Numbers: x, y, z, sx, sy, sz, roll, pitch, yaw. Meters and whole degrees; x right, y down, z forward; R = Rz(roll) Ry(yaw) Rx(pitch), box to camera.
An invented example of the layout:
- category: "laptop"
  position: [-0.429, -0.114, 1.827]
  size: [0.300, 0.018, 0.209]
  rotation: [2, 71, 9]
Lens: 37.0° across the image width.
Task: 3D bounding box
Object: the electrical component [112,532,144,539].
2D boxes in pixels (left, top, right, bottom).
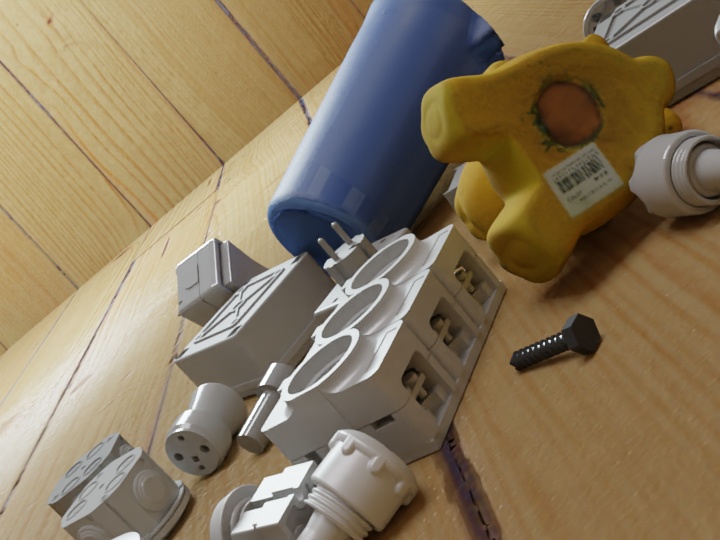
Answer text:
- category: "electrical component"
  position: [-0.140, 0.191, 0.602]
  size: [0.080, 0.051, 0.080]
  rotation: [-38, 14, 11]

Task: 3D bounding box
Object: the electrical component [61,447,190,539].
- category: "electrical component"
  position: [-0.161, 0.166, 0.740]
  size: [0.080, 0.051, 0.080]
  rotation: [-38, 14, 11]

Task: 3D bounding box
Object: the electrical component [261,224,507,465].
- category: "electrical component"
  position: [0.015, 0.046, 0.615]
  size: [0.089, 0.061, 0.150]
  rotation: [-31, 17, 36]

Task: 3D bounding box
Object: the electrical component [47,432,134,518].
- category: "electrical component"
  position: [-0.195, 0.168, 0.825]
  size: [0.080, 0.051, 0.080]
  rotation: [-38, 14, 11]

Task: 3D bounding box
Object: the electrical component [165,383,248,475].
- category: "electrical component"
  position: [-0.111, 0.115, 0.778]
  size: [0.045, 0.045, 0.055]
  rotation: [-33, 16, 30]

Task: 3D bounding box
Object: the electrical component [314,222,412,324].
- category: "electrical component"
  position: [0.000, 0.000, 0.770]
  size: [0.047, 0.075, 0.083]
  rotation: [-24, 22, 50]

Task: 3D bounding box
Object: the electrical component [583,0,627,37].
- category: "electrical component"
  position: [0.214, -0.203, 0.875]
  size: [0.055, 0.055, 0.047]
  rotation: [-32, 13, 34]

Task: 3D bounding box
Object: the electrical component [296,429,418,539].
- category: "electrical component"
  position: [-0.006, 0.110, 0.510]
  size: [0.062, 0.048, 0.048]
  rotation: [-52, 16, -15]

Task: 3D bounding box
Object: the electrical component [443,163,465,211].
- category: "electrical component"
  position: [0.100, -0.062, 0.765]
  size: [0.064, 0.042, 0.081]
  rotation: [-30, 18, 27]

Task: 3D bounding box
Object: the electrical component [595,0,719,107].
- category: "electrical component"
  position: [0.214, -0.162, 0.735]
  size: [0.109, 0.056, 0.108]
  rotation: [-31, 17, 35]

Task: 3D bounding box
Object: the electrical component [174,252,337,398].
- category: "electrical component"
  position: [-0.081, 0.049, 0.880]
  size: [0.109, 0.056, 0.108]
  rotation: [-24, 22, 51]

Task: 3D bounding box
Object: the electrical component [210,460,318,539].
- category: "electrical component"
  position: [-0.042, 0.130, 0.545]
  size: [0.055, 0.048, 0.066]
  rotation: [-22, 22, 35]

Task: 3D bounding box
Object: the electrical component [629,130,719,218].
- category: "electrical component"
  position: [0.167, -0.049, 0.535]
  size: [0.043, 0.043, 0.062]
  rotation: [-45, 15, -17]

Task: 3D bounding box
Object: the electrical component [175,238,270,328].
- category: "electrical component"
  position: [-0.114, 0.022, 0.990]
  size: [0.061, 0.096, 0.061]
  rotation: [-35, 44, 26]

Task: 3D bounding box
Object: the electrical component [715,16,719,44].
- category: "electrical component"
  position: [0.209, -0.107, 0.491]
  size: [0.062, 0.096, 0.061]
  rotation: [-28, 20, 42]
